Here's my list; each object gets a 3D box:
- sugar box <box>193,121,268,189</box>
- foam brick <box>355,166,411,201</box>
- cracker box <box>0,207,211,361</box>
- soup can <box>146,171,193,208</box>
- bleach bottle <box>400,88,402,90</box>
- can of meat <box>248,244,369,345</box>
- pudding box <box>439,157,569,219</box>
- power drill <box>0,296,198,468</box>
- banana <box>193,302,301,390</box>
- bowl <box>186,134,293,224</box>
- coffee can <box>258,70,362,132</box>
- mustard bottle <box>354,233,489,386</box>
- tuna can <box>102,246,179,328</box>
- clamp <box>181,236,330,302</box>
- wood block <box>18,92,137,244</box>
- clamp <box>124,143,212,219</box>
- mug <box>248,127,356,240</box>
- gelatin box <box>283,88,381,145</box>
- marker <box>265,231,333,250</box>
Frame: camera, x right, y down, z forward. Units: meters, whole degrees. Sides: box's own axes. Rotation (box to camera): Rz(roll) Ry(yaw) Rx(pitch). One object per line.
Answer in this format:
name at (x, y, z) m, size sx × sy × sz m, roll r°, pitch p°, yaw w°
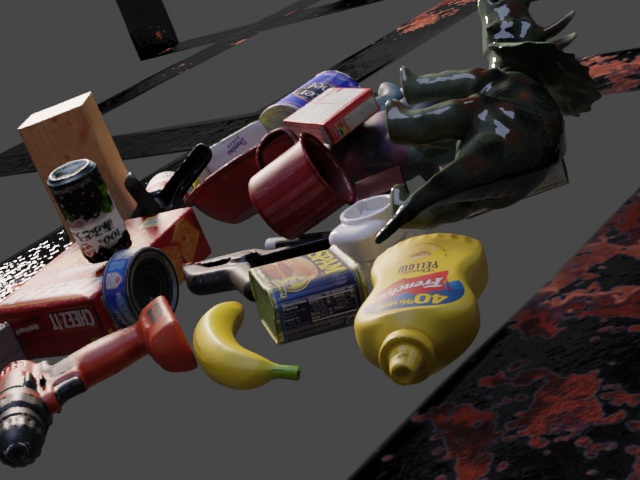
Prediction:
sugar box at (-0.116, -0.099, 1.405) m, size 0.093 × 0.048 × 0.176 m, roll -32°, pitch -5°, yaw -13°
foam brick at (0.070, -0.037, 1.119) m, size 0.053 × 0.051 × 0.078 m, roll -20°, pitch 18°, yaw 7°
cracker box at (-0.246, 0.047, 1.200) m, size 0.164 × 0.072 × 0.213 m, roll -10°, pitch 22°, yaw 31°
soup can at (-0.204, -0.047, 1.425) m, size 0.068 × 0.068 × 0.102 m, roll -20°, pitch 19°, yaw 5°
bleach bottle at (0.091, -0.162, 1.437) m, size 0.103 × 0.068 × 0.250 m, roll -6°, pitch 22°, yaw 40°
can of meat at (-0.011, 0.048, 0.935) m, size 0.084 × 0.057 × 0.102 m, roll -14°, pitch 17°, yaw -11°
pudding box at (0.187, -0.067, 1.093) m, size 0.113 × 0.039 × 0.090 m, roll -21°, pitch 19°, yaw 2°
power drill at (-0.207, 0.125, 0.960) m, size 0.187 × 0.057 × 0.184 m, roll -24°, pitch 18°, yaw -8°
banana at (-0.079, 0.094, 0.945) m, size 0.069 × 0.037 × 0.198 m, roll 4°, pitch 13°, yaw -20°
bowl at (-0.084, -0.066, 1.317) m, size 0.162 × 0.055 × 0.162 m, roll -33°, pitch -4°, yaw -3°
coffee can at (-0.009, -0.165, 1.489) m, size 0.103 × 0.103 × 0.140 m, roll -7°, pitch 23°, yaw 37°
mustard bottle at (0.077, 0.057, 0.832) m, size 0.096 × 0.058 × 0.191 m, roll -8°, pitch 22°, yaw 16°
tuna can at (-0.184, 0.050, 1.102) m, size 0.034 × 0.086 × 0.086 m, roll -8°, pitch 22°, yaw 31°
clamp at (-0.064, 0.028, 1.105) m, size 0.164 × 0.036 × 0.210 m, roll -22°, pitch 11°, yaw -37°
wood block at (-0.303, -0.076, 1.399) m, size 0.090 × 0.206 × 0.091 m, roll -20°, pitch 19°, yaw 4°
clamp at (-0.203, -0.043, 1.304) m, size 0.120 × 0.039 × 0.172 m, roll -15°, pitch -33°, yaw -39°
mug at (-0.027, -0.063, 1.129) m, size 0.082 × 0.117 × 0.093 m, roll -35°, pitch -11°, yaw 18°
gelatin box at (0.013, -0.138, 1.184) m, size 0.073 × 0.030 × 0.089 m, roll -39°, pitch 25°, yaw -22°
marker at (-0.008, 0.001, 1.148) m, size 0.121 × 0.020 × 0.020 m, roll -7°, pitch 23°, yaw 37°
